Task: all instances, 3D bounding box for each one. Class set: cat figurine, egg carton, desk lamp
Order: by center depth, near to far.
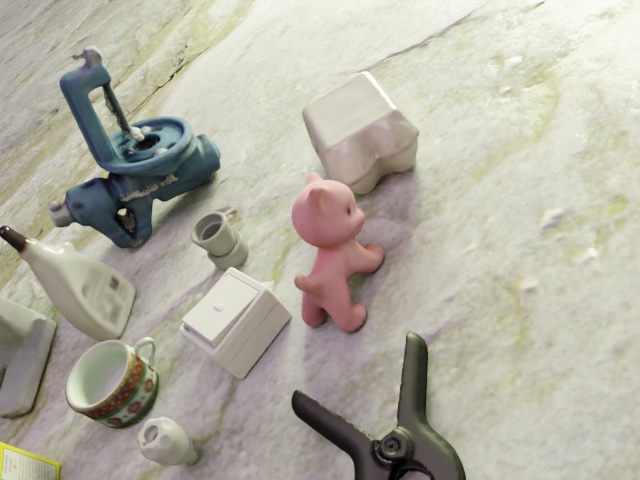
[{"bbox_3d":[0.005,0.002,0.522,0.067,0.118,0.128,-2,53,29],"label":"cat figurine"},{"bbox_3d":[-0.405,0.069,0.635,0.117,0.214,0.203,-20,46,14],"label":"desk lamp"},{"bbox_3d":[0.042,-0.122,0.639,0.107,0.070,0.150,-30,45,4],"label":"egg carton"}]

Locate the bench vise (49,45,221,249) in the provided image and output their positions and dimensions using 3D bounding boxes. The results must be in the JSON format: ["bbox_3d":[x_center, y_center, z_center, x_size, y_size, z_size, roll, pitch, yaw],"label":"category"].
[{"bbox_3d":[-0.243,-0.100,0.678,0.121,0.220,0.208,21,67,40],"label":"bench vise"}]

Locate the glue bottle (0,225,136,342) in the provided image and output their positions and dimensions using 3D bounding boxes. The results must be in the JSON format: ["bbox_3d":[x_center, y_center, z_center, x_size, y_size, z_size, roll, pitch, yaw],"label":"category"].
[{"bbox_3d":[-0.270,0.038,0.611,0.037,0.174,0.078,-11,49,23],"label":"glue bottle"}]
